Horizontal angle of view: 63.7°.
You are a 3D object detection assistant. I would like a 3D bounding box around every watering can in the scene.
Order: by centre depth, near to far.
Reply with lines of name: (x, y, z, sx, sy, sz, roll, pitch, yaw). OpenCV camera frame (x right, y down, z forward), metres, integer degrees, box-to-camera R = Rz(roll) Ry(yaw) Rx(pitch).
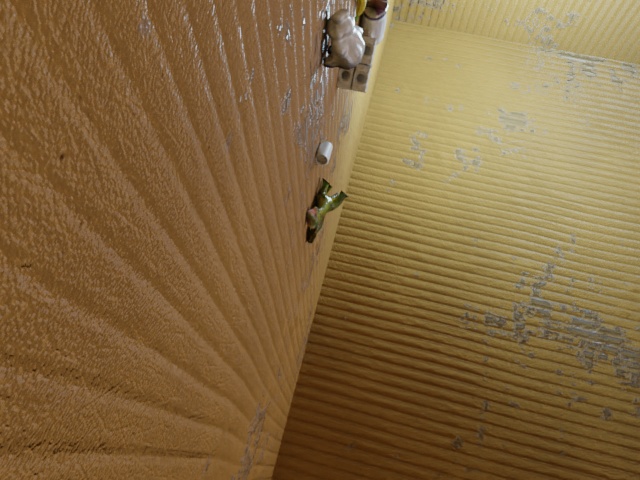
watering can: (0.210, -0.856, 2.120, 0.219, 0.104, 0.355, 92, 12, -57)

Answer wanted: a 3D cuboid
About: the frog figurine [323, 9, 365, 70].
frog figurine: (0.072, -0.548, 1.393, 0.140, 0.123, 0.156, -49, 170, -36)

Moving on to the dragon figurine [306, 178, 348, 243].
dragon figurine: (0.006, -0.100, 1.995, 0.243, 0.122, 0.409, -60, 172, 0)
